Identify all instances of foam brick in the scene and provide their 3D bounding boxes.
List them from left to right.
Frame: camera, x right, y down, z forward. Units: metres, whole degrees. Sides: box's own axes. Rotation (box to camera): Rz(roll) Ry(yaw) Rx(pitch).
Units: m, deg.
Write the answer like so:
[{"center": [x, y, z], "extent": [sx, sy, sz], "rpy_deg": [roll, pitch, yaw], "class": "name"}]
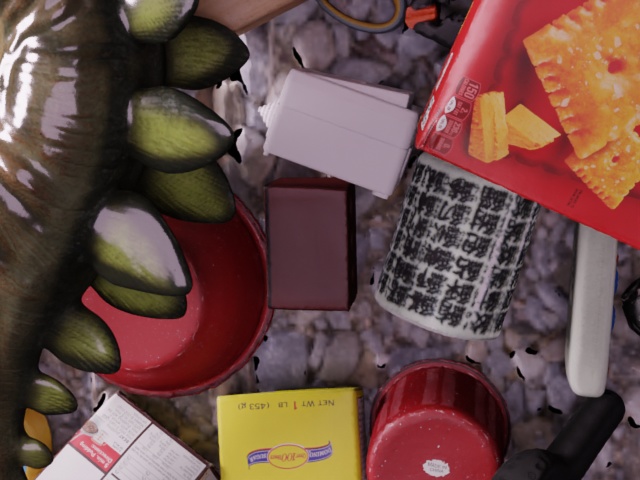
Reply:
[{"center": [-0.004, 0.001, 0.667], "extent": [0.051, 0.053, 0.078], "rpy_deg": [0, 101, 9], "class": "foam brick"}]

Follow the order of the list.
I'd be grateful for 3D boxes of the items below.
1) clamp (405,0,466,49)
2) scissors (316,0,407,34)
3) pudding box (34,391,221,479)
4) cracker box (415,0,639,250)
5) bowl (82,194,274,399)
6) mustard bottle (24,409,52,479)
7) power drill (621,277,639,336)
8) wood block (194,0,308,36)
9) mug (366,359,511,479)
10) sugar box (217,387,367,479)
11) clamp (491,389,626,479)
[{"center": [0.154, -0.132, 0.589], "extent": [0.210, 0.036, 0.164], "rpy_deg": [-14, 102, 18], "class": "clamp"}, {"center": [-0.017, -0.209, 0.650], "extent": [0.202, 0.016, 0.096], "rpy_deg": [41, 105, 0], "class": "scissors"}, {"center": [-0.133, 0.167, 0.685], "extent": [0.090, 0.039, 0.113], "rpy_deg": [33, 72, 22], "class": "pudding box"}, {"center": [0.177, -0.081, 0.543], "extent": [0.213, 0.072, 0.164], "rpy_deg": [25, 116, 3], "class": "cracker box"}, {"center": [-0.112, 0.032, 0.688], "extent": [0.162, 0.055, 0.162], "rpy_deg": [2, 100, 9], "class": "bowl"}, {"center": [-0.229, 0.154, 0.726], "extent": [0.096, 0.058, 0.191], "rpy_deg": [-7, 99, 9], "class": "mustard bottle"}, {"center": [0.299, 0.033, 0.622], "extent": [0.184, 0.057, 0.188], "rpy_deg": [38, 105, 1], "class": "power drill"}, {"center": [0.000, -0.188, 0.592], "extent": [0.206, 0.090, 0.090], "rpy_deg": [-24, 99, 18], "class": "wood block"}, {"center": [0.077, 0.140, 0.662], "extent": [0.093, 0.081, 0.117], "rpy_deg": [-21, 96, 12], "class": "mug"}, {"center": [-0.014, 0.185, 0.681], "extent": [0.093, 0.048, 0.176], "rpy_deg": [-5, 81, 9], "class": "sugar box"}, {"center": [0.133, 0.146, 0.624], "extent": [0.039, 0.171, 0.120], "rpy_deg": [13, 92, 31], "class": "clamp"}]
